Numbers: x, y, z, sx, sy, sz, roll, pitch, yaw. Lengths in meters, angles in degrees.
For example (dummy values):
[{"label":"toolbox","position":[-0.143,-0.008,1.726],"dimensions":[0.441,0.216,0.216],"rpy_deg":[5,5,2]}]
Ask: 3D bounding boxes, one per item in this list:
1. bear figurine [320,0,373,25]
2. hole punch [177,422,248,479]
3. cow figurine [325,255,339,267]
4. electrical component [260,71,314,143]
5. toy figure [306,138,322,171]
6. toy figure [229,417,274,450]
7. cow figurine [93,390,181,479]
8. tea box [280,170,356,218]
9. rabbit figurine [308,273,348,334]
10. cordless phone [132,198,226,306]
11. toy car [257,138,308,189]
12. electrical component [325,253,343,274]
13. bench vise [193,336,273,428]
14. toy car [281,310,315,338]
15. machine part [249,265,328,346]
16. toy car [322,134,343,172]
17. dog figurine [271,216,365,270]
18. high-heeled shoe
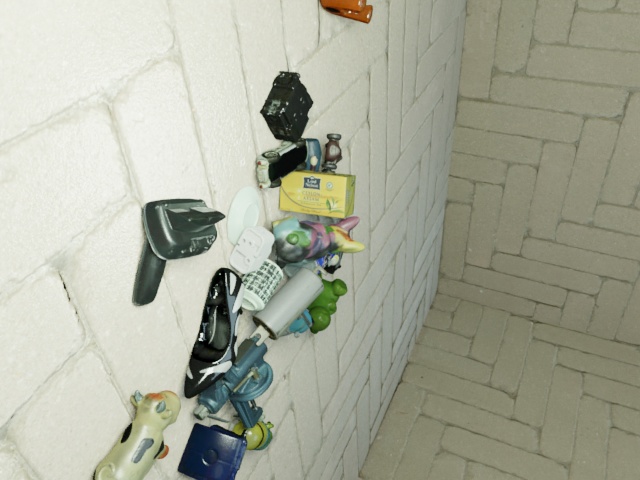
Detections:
[{"label":"bear figurine","position":[0.074,-0.614,1.226],"dimensions":[0.120,0.132,0.195],"rpy_deg":[-4,113,-75]},{"label":"hole punch","position":[-0.231,0.462,1.158],"dimensions":[0.092,0.116,0.142],"rpy_deg":[45,60,-56]},{"label":"cow figurine","position":[0.012,-0.002,1.531],"dimensions":[0.098,0.068,0.167],"rpy_deg":[-18,118,-58]},{"label":"electrical component","position":[-0.066,-0.282,1.174],"dimensions":[0.115,0.058,0.134],"rpy_deg":[-68,156,-15]},{"label":"toy figure","position":[-0.027,-0.172,1.329],"dimensions":[0.064,0.058,0.154],"rpy_deg":[-77,170,-70]},{"label":"toy figure","position":[-0.166,0.488,1.355],"dimensions":[0.180,0.089,0.082],"rpy_deg":[56,46,-58]},{"label":"cow figurine","position":[-0.312,0.345,0.927],"dimensions":[0.127,0.086,0.195],"rpy_deg":[89,26,-48]},{"label":"tea box","position":[-0.006,-0.111,1.263],"dimensions":[0.068,0.170,0.098],"rpy_deg":[-24,118,-62]},{"label":"rabbit figurine","position":[-0.012,0.192,1.508],"dimensions":[0.159,0.121,0.170],"rpy_deg":[-55,-166,31]},{"label":"cordless phone","position":[-0.247,0.024,0.915],"dimensions":[0.146,0.089,0.184],"rpy_deg":[-14,127,-67]},{"label":"toy car","position":[-0.083,-0.175,1.199],"dimensions":[0.202,0.056,0.073],"rpy_deg":[-42,138,-51]},{"label":"electrical component","position":[0.039,0.036,1.642],"dimensions":[0.075,0.048,0.119],"rpy_deg":[-30,132,-62]},{"label":"bench vise","position":[-0.178,0.342,1.191],"dimensions":[0.224,0.129,0.240],"rpy_deg":[-60,144,-46]},{"label":"toy car","position":[-0.087,0.189,1.348],"dimensions":[0.103,0.109,0.162],"rpy_deg":[-35,-172,-11]},{"label":"machine part","position":[-0.071,0.143,1.230],"dimensions":[0.243,0.079,0.079],"rpy_deg":[-46,147,-25]},{"label":"toy car","position":[0.033,-0.217,1.393],"dimensions":[0.202,0.053,0.089],"rpy_deg":[57,39,-89]},{"label":"dog figurine","position":[-0.003,-0.004,1.250],"dimensions":[0.191,0.219,0.108],"rpy_deg":[117,-38,-77]},{"label":"high-heeled shoe","position":[-0.216,0.177,1.063],"dimensions":[0.145,0.086,0.249],"rpy_deg":[74,32,-46]}]
